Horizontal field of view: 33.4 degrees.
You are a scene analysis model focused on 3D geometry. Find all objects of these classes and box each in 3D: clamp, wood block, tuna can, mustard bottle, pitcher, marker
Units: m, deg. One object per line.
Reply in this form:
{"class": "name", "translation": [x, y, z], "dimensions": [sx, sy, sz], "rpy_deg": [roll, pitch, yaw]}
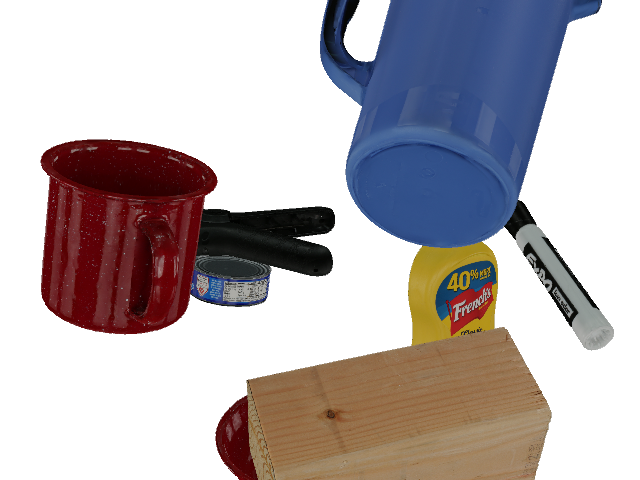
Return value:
{"class": "clamp", "translation": [-0.084, -0.004, 0.899], "dimensions": [0.210, 0.036, 0.164], "rpy_deg": [2, 13, -6]}
{"class": "wood block", "translation": [0.055, 0.143, 0.803], "dimensions": [0.206, 0.090, 0.091], "rpy_deg": [-10, 44, -12]}
{"class": "tuna can", "translation": [-0.096, 0.041, 1.127], "dimensions": [0.086, 0.034, 0.086], "rpy_deg": [7, 14, -2]}
{"class": "mustard bottle", "translation": [0.125, 0.055, 0.994], "dimensions": [0.096, 0.192, 0.058], "rpy_deg": [-12, 17, -34]}
{"class": "pitcher", "translation": [0.086, -0.119, 0.724], "dimensions": [0.149, 0.242, 0.145], "rpy_deg": [-21, -53, 40]}
{"class": "marker", "translation": [0.135, 0.016, 0.627], "dimensions": [0.020, 0.020, 0.121], "rpy_deg": [0, 39, -21]}

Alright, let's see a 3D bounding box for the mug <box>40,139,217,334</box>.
{"class": "mug", "translation": [-0.101, 0.003, 0.569], "dimensions": [0.093, 0.081, 0.117], "rpy_deg": [-3, 25, -31]}

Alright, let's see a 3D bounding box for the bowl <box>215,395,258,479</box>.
{"class": "bowl", "translation": [-0.022, 0.212, 1.056], "dimensions": [0.162, 0.055, 0.162], "rpy_deg": [1, 30, 0]}
